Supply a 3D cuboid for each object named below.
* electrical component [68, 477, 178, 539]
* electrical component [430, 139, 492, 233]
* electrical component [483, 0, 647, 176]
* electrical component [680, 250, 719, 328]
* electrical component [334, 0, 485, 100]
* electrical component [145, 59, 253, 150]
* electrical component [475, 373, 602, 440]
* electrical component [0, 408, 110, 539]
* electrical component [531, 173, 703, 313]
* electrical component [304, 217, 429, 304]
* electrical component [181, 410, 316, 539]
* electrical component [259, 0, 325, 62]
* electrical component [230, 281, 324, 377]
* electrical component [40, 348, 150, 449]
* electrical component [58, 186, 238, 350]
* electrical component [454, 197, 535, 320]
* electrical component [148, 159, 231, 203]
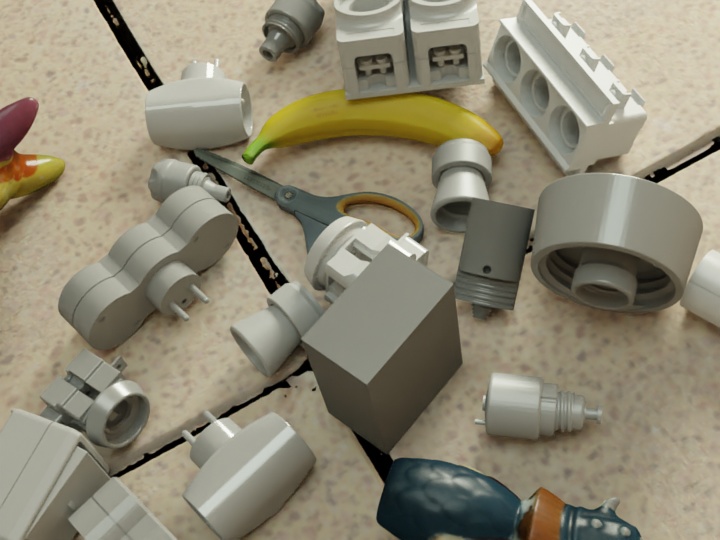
[{"bbox_3d":[-0.132,0.195,0.648,0.138,0.052,0.074,37,70,27],"label":"electrical component"},{"bbox_3d":[0.074,-0.061,0.782,0.045,0.045,0.055,-1,57,8],"label":"electrical component"},{"bbox_3d":[0.154,-0.135,0.804,0.063,0.078,0.121,-13,54,-26],"label":"electrical component"},{"bbox_3d":[0.256,0.025,0.700,0.081,0.043,0.043,32,68,25],"label":"electrical component"},{"bbox_3d":[0.037,-0.220,0.855,0.105,0.060,0.186,-6,44,5],"label":"electrical component"},{"bbox_3d":[-0.127,-0.139,0.864,0.077,0.043,0.079,-4,57,7],"label":"electrical component"},{"bbox_3d":[0.114,0.088,0.684,0.078,0.040,0.040,5,59,11],"label":"electrical component"},{"bbox_3d":[-0.209,0.148,0.684,0.061,0.061,0.096,16,62,18],"label":"electrical component"},{"bbox_3d":[0.163,-0.009,0.701,0.108,0.108,0.060,11,67,15],"label":"electrical component"},{"bbox_3d":[0.000,0.000,0.730,0.057,0.058,0.078,36,61,21],"label":"electrical component"},{"bbox_3d":[-0.082,0.122,0.691,0.077,0.044,0.079,-42,61,-17],"label":"electrical component"},{"bbox_3d":[-0.061,-0.200,0.893,0.043,0.043,0.062,22,65,21],"label":"electrical component"},{"bbox_3d":[-0.055,0.040,0.738,0.055,0.045,0.045,-38,60,-16],"label":"electrical component"},{"bbox_3d":[-0.176,0.090,0.726,0.055,0.048,0.066,25,64,31],"label":"electrical component"},{"bbox_3d":[-0.139,0.007,0.768,0.138,0.052,0.074,-42,65,-17],"label":"electrical component"},{"bbox_3d":[0.090,-0.006,0.737,0.043,0.043,0.081,13,95,16],"label":"electrical component"},{"bbox_3d":[-0.129,-0.063,0.822,0.061,0.035,0.035,14,61,14],"label":"electrical component"}]
